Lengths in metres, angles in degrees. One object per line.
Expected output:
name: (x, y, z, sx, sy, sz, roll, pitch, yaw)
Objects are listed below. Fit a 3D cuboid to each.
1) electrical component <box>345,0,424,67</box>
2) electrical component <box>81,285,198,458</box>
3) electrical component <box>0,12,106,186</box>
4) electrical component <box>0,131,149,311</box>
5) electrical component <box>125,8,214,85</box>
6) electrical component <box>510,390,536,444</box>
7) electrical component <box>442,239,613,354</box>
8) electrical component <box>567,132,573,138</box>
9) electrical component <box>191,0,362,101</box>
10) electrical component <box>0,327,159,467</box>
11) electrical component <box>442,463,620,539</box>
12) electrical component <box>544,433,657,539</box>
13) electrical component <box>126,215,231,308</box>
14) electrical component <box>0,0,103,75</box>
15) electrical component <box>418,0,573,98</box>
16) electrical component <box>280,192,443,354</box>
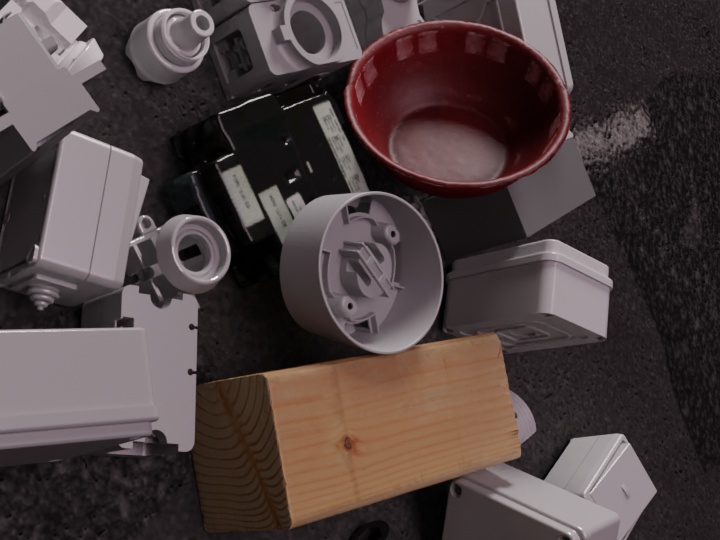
electrical component: (0.026, -0.221, 0.823, 0.052, 0.074, 0.138, -8, 83, -43)
electrical component: (-0.130, 0.060, 0.615, 0.050, 0.056, 0.089, 12, 70, -40)
electrical component: (-0.195, -0.077, 0.549, 0.079, 0.121, 0.063, -44, 106, -40)
electrical component: (-0.163, -0.021, 0.604, 0.061, 0.062, 0.096, 21, 65, -37)
electrical component: (-0.117, -0.145, 0.680, 0.043, 0.062, 0.043, 13, 70, -39)
electrical component: (0.102, 0.121, 0.817, 0.081, 0.043, 0.043, -29, 98, -43)
electrical component: (0.127, 0.022, 0.820, 0.078, 0.113, 0.057, 23, 67, -36)
electrical component: (0.148, -0.131, 0.927, 0.066, 0.047, 0.076, 42, 54, -26)
electrical component: (-0.067, -0.204, 0.743, 0.089, 0.062, 0.150, -22, 93, -44)
electrical component: (-0.175, 0.066, 0.536, 0.109, 0.109, 0.056, 2, 74, -42)
electrical component: (0.112, 0.202, 0.737, 0.056, 0.109, 0.108, -7, 109, -46)
electrical component: (0.189, 0.185, 0.867, 0.096, 0.061, 0.061, -43, 108, -41)
electrical component: (-0.111, -0.006, 0.651, 0.048, 0.055, 0.066, -32, 100, -43)
electrical component: (-0.186, -0.124, 0.616, 0.057, 0.058, 0.078, 44, 53, -21)
electrical component: (0.104, -0.176, 0.857, 0.056, 0.109, 0.108, -5, 81, -44)
electrical component: (0.000, 0.000, 0.672, 0.099, 0.064, 0.099, -9, 102, -49)
